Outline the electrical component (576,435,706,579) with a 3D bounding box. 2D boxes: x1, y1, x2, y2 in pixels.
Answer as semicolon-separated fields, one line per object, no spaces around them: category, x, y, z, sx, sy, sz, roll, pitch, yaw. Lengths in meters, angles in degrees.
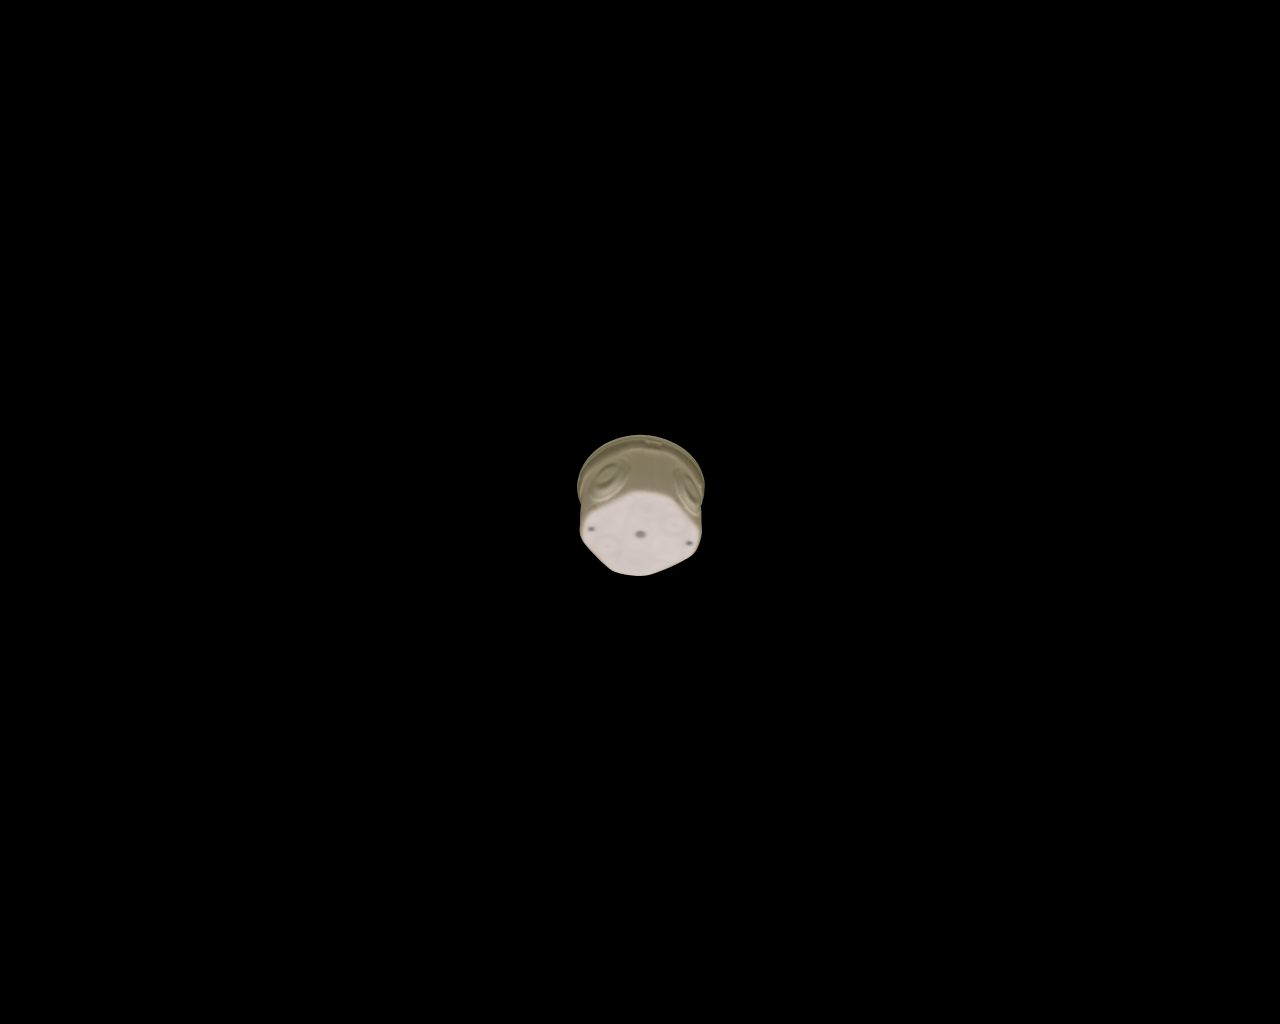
electrical component;0.001;-0.003;0.650;0.080;0.080;0.051;0;42;0
